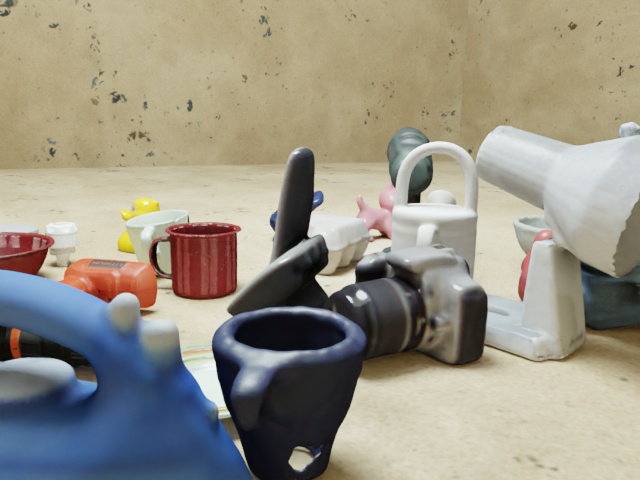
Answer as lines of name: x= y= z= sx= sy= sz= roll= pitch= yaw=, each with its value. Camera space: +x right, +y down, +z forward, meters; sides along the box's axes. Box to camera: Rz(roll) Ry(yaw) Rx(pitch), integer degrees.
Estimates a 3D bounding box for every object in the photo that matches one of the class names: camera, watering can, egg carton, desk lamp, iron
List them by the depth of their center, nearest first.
iron: x=-0.152 y=0.079 z=0.309 sx=0.258 sy=0.141 sz=0.119 roll=3 pitch=12 yaw=7
camera: x=0.067 y=0.056 z=0.544 sx=0.137 sy=0.101 sz=0.142 roll=-6 pitch=14 yaw=-30
desk lamp: x=0.219 y=0.001 z=0.547 sx=0.118 sy=0.213 sz=0.202 roll=-10 pitch=16 yaw=-43
watering can: x=0.134 y=-0.019 z=0.680 sx=0.101 sy=0.194 sz=0.172 roll=0 pitch=12 yaw=-5
egg carton: x=0.008 y=0.003 z=0.868 sx=0.107 sy=0.069 sz=0.151 roll=7 pitch=13 yaw=26

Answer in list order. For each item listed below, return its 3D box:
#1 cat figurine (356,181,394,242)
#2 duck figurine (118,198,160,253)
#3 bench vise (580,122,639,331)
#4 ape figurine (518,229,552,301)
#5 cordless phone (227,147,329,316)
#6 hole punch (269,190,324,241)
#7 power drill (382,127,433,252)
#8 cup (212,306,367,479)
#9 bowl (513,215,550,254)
cat figurine: x=0.121 y=-0.061 z=1.071 sx=0.128 sy=0.118 sz=0.067 roll=-4 pitch=13 yaw=-23
duck figurine: x=-0.279 y=-0.026 z=0.939 sx=0.104 sy=0.086 sz=0.077 roll=2 pitch=12 yaw=2
bench vise: x=0.368 y=-0.010 z=0.597 sx=0.207 sy=0.220 sz=0.121 roll=0 pitch=12 yaw=-4
ape figurine: x=0.277 y=0.033 z=0.697 sx=0.076 sy=0.092 sz=0.077 roll=-4 pitch=13 yaw=-22
cordless phone: x=-0.041 y=-0.007 z=0.628 sx=0.094 sy=0.185 sz=0.148 roll=3 pitch=12 yaw=11
hole punch: x=-0.040 y=-0.043 z=1.034 sx=0.101 sy=0.091 sz=0.108 roll=1 pitch=12 yaw=-2
power drill: x=0.132 y=-0.066 z=0.872 sx=0.075 sy=0.208 sz=0.229 roll=2 pitch=12 yaw=5
cup: x=-0.022 y=0.100 z=0.337 sx=0.091 sy=0.095 sz=0.118 roll=4 pitch=12 yaw=14
bowl: x=0.372 y=0.011 z=0.857 sx=0.167 sy=0.075 sz=0.167 roll=1 pitch=12 yaw=0
